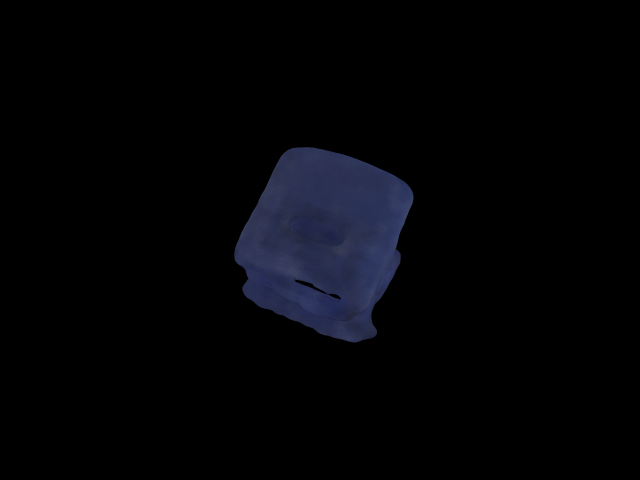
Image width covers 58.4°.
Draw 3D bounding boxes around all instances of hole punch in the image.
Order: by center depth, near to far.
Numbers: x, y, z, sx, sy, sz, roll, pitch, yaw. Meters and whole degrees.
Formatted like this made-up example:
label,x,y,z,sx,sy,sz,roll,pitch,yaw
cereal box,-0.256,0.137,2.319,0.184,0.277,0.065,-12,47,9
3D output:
label,x,y,z,sx,sy,sz,roll,pitch,yaw
hole punch,0.004,0.001,0.400,0.108,0.091,0.101,20,50,18
